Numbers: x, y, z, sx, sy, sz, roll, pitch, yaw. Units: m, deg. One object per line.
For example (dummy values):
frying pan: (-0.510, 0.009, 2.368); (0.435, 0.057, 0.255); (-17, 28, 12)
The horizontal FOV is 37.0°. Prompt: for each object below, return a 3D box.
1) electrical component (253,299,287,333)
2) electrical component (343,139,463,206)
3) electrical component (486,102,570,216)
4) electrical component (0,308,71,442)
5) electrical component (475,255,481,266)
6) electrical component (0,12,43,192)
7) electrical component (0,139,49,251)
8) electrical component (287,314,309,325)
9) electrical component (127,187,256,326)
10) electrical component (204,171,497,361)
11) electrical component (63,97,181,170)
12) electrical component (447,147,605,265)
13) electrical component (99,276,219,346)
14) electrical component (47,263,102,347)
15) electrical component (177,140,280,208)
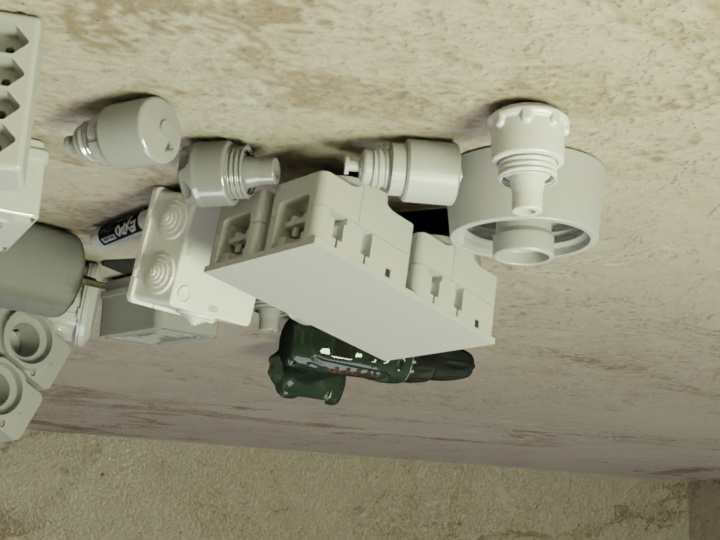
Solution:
electrical component: (-0.083, 0.027, 1.000); (0.048, 0.062, 0.048); (3, 165, 1)
electrical component: (0.029, -0.063, 0.680); (0.078, 0.040, 0.040); (4, 165, -6)
electrical component: (0.097, -0.063, 0.624); (0.048, 0.062, 0.048); (3, 165, 1)
electrical component: (-0.349, 0.055, 0.927); (0.060, 0.105, 0.186); (-13, 131, 38)
electrical component: (0.057, 0.015, 0.926); (0.099, 0.064, 0.099); (3, 166, 1)
electrical component: (-0.195, -0.082, 0.562); (0.047, 0.083, 0.076); (6, 165, -14)
electrical component: (-0.279, -0.057, 0.728); (0.109, 0.056, 0.109); (11, 164, -28)
electrical component: (-0.050, 0.034, 1.058); (0.043, 0.043, 0.062); (-1, 166, 14)
electrical component: (-0.117, -0.008, 0.807); (0.048, 0.099, 0.100); (7, 171, 40)
electrical component: (0.000, 0.000, 0.755); (0.105, 0.060, 0.186); (-13, 149, 41)
electrical component: (-0.145, -0.080, 0.647); (0.078, 0.040, 0.040); (-5, 164, 27)
electrical component: (0.110, -0.037, 0.724); (0.108, 0.060, 0.108); (3, 165, 1)
electrical component: (-0.199, 0.039, 1.069); (0.113, 0.057, 0.078); (-10, 163, 44)
electrical component: (-0.275, 0.030, 1.016); (0.051, 0.080, 0.080); (11, 164, -11)
electrical component: (-0.084, -0.063, 0.697); (0.062, 0.043, 0.043); (-2, 165, 12)
